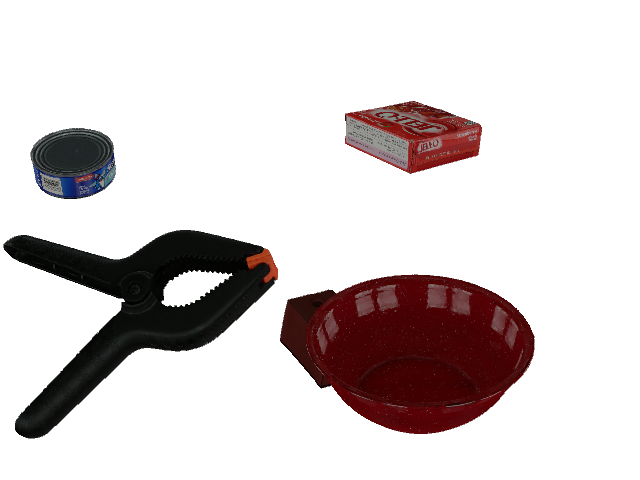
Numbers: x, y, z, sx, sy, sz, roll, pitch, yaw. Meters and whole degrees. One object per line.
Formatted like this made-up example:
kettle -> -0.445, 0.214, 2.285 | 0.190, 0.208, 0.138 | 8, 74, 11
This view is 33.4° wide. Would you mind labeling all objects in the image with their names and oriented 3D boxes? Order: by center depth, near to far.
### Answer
bowl -> 0.070, 0.089, 0.768 | 0.162, 0.055, 0.162 | -1, 31, 0
clamp -> -0.138, 0.037, 0.784 | 0.210, 0.164, 0.036 | -21, -30, -1
gelatin box -> 0.074, -0.086, 0.865 | 0.073, 0.030, 0.089 | -15, 27, -32
foam brick -> 0.006, 0.090, 0.996 | 0.052, 0.051, 0.078 | -12, 37, -31
tuna can -> -0.259, -0.081, 1.124 | 0.086, 0.034, 0.086 | 1, 40, -1
